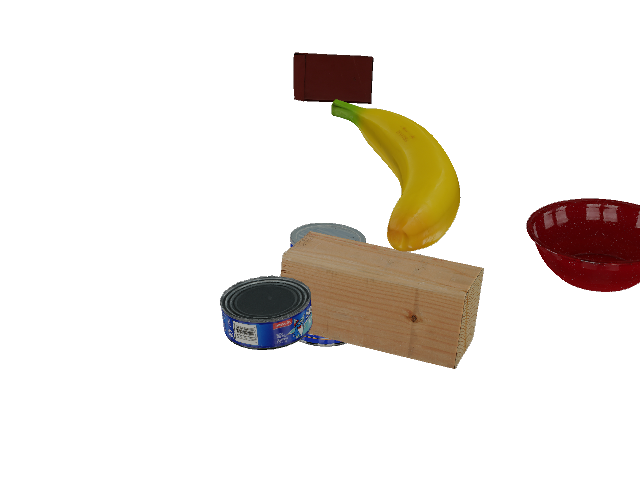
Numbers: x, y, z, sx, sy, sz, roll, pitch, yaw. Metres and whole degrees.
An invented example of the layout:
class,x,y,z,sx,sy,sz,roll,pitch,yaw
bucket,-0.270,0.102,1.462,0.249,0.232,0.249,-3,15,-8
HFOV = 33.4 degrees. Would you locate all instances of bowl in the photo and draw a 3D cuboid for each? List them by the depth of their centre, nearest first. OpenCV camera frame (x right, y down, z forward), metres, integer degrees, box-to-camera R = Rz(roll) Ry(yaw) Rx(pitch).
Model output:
class,x,y,z,sx,sy,sz,roll,pitch,yaw
bowl,0.304,0.010,1.161,0.162,0.055,0.162,-2,27,1

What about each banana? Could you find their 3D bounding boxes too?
class,x,y,z,sx,sy,sz,roll,pitch,yaw
banana,0.057,-0.042,0.702,0.069,0.037,0.198,-2,29,-11

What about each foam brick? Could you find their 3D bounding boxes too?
class,x,y,z,sx,sy,sz,roll,pitch,yaw
foam brick,0.013,-0.176,1.155,0.078,0.051,0.053,0,11,-14

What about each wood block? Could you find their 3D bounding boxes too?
class,x,y,z,sx,sy,sz,roll,pitch,yaw
wood block,0.065,0.063,1.183,0.206,0.091,0.090,13,23,18

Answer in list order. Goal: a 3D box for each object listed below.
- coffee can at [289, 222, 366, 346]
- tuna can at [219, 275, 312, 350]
class,x,y,z,sx,sy,sz,roll,pitch,yaw
coffee can,0.006,0.059,1.459,0.103,0.140,0.103,3,24,-1
tuna can,-0.050,0.068,1.003,0.086,0.034,0.086,-4,26,2
